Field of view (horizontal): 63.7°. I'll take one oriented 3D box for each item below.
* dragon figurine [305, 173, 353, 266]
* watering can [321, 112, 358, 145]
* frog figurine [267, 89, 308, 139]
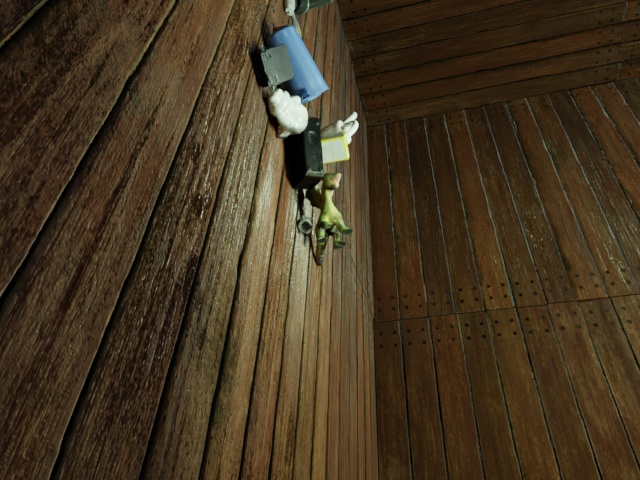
[{"bbox_3d":[0.006,-0.092,1.822,0.401,0.122,0.247,119,-42,-55],"label":"dragon figurine"},{"bbox_3d":[0.060,-0.431,2.109,0.103,0.223,0.354,58,20,-19],"label":"watering can"},{"bbox_3d":[-0.100,-0.411,1.619,0.155,0.123,0.140,85,25,-50],"label":"frog figurine"}]
